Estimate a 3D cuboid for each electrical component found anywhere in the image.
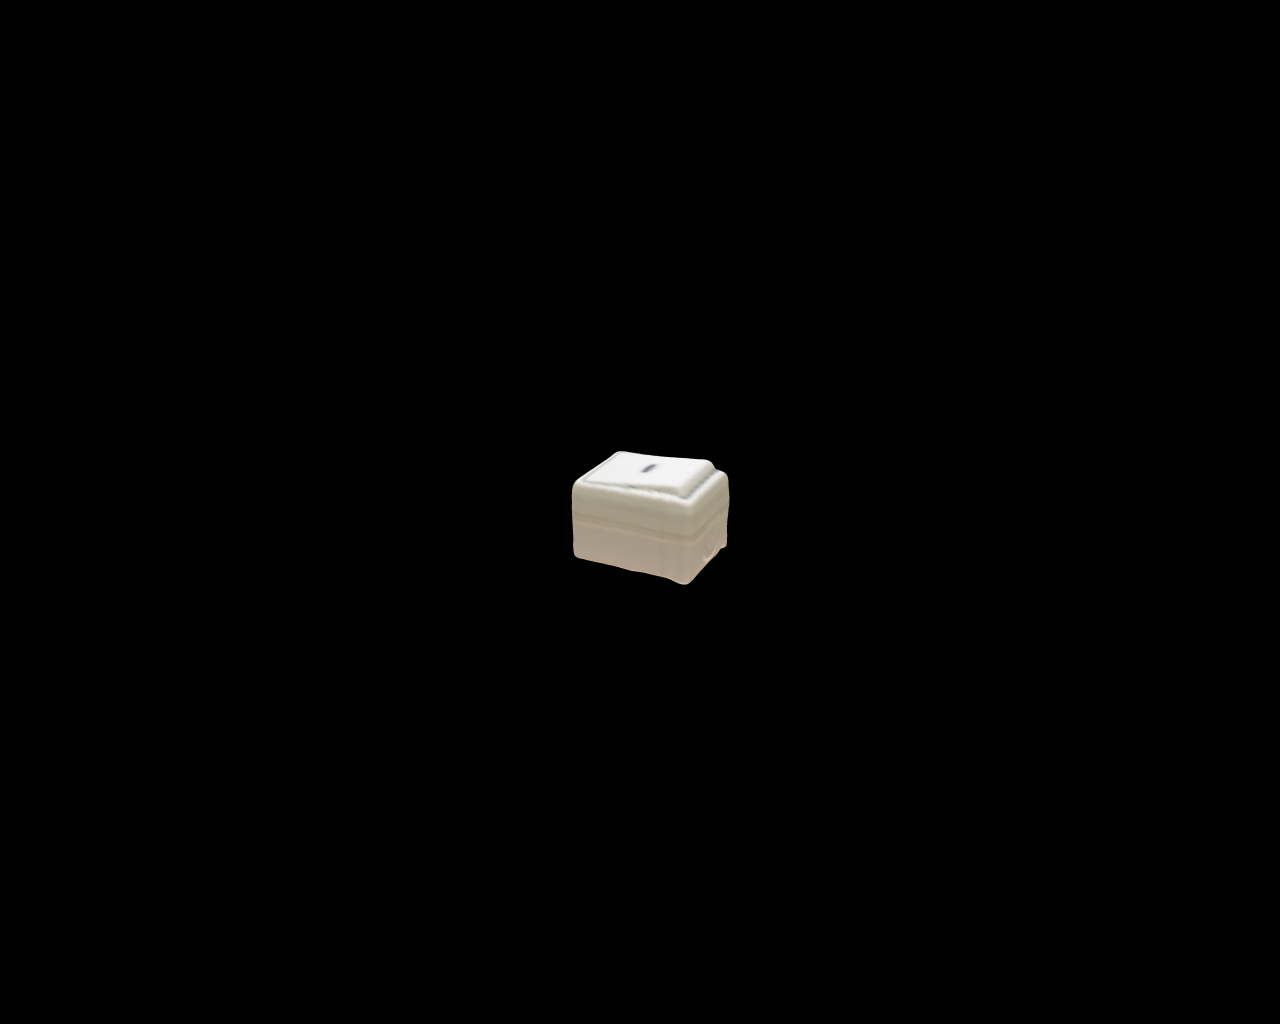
[{"bbox_3d":[0.001,-0.003,0.650,0.096,0.061,0.062,12,28,25],"label":"electrical component"}]
